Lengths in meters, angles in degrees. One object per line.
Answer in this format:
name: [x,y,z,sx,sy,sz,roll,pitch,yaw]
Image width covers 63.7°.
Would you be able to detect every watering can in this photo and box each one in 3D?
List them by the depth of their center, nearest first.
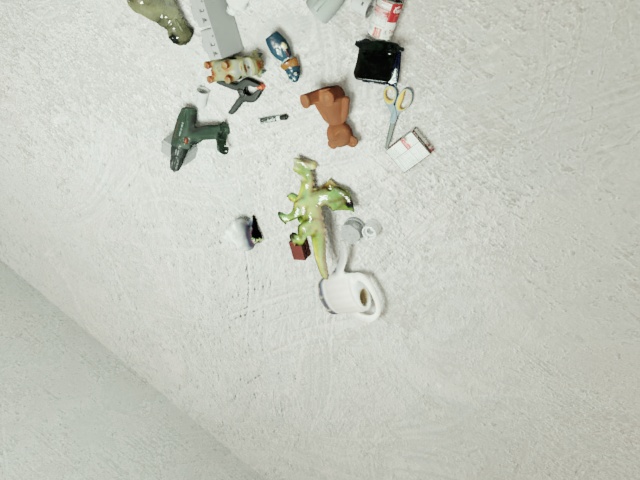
watering can: [0.086,0.156,1.841,0.223,0.106,0.343,-14,112,37]

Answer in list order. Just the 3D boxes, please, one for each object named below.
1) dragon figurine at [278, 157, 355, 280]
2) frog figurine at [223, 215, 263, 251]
dragon figurine: [0.005,-0.086,1.716,0.240,0.124,0.410,-29,92,32]
frog figurine: [-0.311,-0.017,1.955,0.159,0.126,0.134,-10,134,22]
